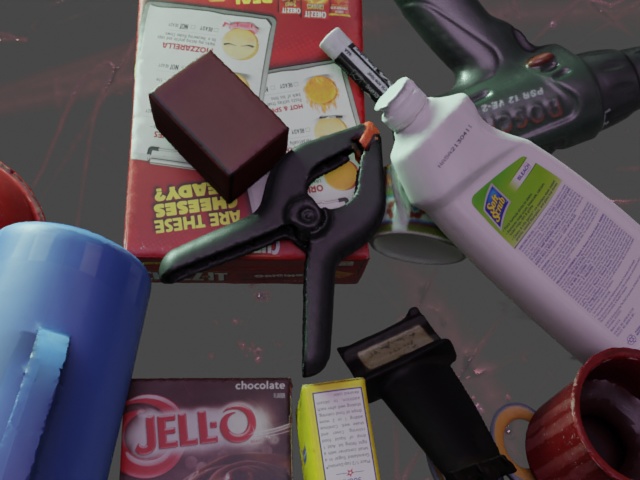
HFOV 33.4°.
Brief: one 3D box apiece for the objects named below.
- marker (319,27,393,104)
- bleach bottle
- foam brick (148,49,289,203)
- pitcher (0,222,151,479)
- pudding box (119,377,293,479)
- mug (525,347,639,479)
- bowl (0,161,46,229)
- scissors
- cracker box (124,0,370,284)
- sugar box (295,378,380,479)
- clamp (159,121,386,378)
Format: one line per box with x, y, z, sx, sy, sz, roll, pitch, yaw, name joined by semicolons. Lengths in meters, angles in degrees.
0.048;-0.097;0.735;0.121;0.020;0.020;46;73;1;marker
0.138;-0.018;0.703;0.250;0.068;0.102;42;71;-16;bleach bottle
-0.066;-0.073;0.695;0.051;0.053;0.078;-42;80;-15;foam brick
-0.179;0.111;0.637;0.149;0.145;0.242;-3;60;27;pitcher
-0.074;0.137;0.699;0.113;0.039;0.090;0;69;-4;pudding box
0.187;0.137;0.679;0.093;0.082;0.117;-4;64;-20;mug
-0.272;-0.002;0.730;0.162;0.055;0.162;1;70;-3;bowl
0.153;0.192;0.704;0.096;0.016;0.202;-38;76;-17;scissors
-0.051;-0.077;0.764;0.164;0.072;0.213;1;70;-3;cracker box
0.017;0.182;0.659;0.048;0.093;0.176;-5;70;-5;sugar box
-0.004;0.001;0.681;0.120;0.039;0.171;43;74;4;clamp
